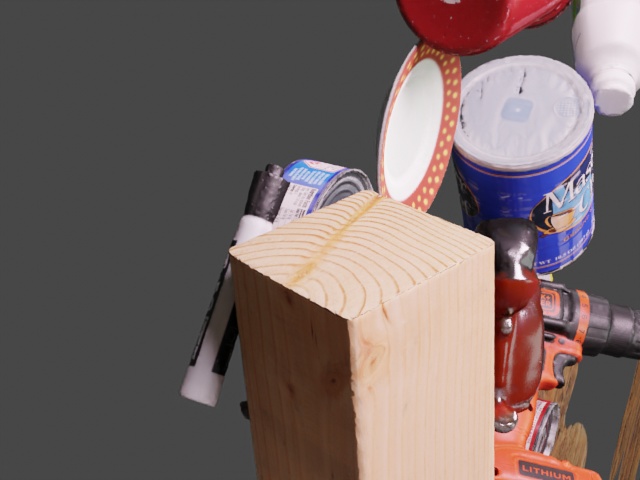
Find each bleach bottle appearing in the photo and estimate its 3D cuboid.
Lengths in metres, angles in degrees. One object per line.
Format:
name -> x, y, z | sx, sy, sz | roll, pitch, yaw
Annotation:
bleach bottle -> 0.223, -0.189, 0.829 | 0.102, 0.068, 0.250 | 72, 21, -49

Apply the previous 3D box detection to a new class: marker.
marker -> -0.040, 0.020, 0.518 | 0.020, 0.020, 0.121 | 36, 71, -65

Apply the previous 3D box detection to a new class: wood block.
wood block -> 0.025, 0.094, 0.526 | 0.090, 0.090, 0.206 | -24, 123, -32

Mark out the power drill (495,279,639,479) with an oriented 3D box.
power drill -> 0.181, 0.119, 0.824 | 0.057, 0.184, 0.187 | 104, -4, -55

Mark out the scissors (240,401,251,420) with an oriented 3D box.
scissors -> -0.006, 0.126, 0.658 | 0.201, 0.016, 0.096 | -9, 110, -64

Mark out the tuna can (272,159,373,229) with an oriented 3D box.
tuna can -> -0.004, 0.001, 0.569 | 0.086, 0.034, 0.086 | -43, 140, -50

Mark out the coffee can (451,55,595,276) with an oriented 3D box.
coffee can -> 0.152, -0.052, 0.795 | 0.102, 0.103, 0.140 | -62, 153, -27

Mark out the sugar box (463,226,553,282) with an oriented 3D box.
sugar box -> 0.166, 0.019, 0.942 | 0.093, 0.048, 0.176 | -63, 149, -27

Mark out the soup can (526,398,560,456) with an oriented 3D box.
soup can -> 0.139, 0.153, 0.886 | 0.068, 0.102, 0.068 | -44, 141, -50

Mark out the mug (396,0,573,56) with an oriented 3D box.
mug -> 0.091, -0.168, 0.627 | 0.081, 0.093, 0.117 | -37, 103, -44
